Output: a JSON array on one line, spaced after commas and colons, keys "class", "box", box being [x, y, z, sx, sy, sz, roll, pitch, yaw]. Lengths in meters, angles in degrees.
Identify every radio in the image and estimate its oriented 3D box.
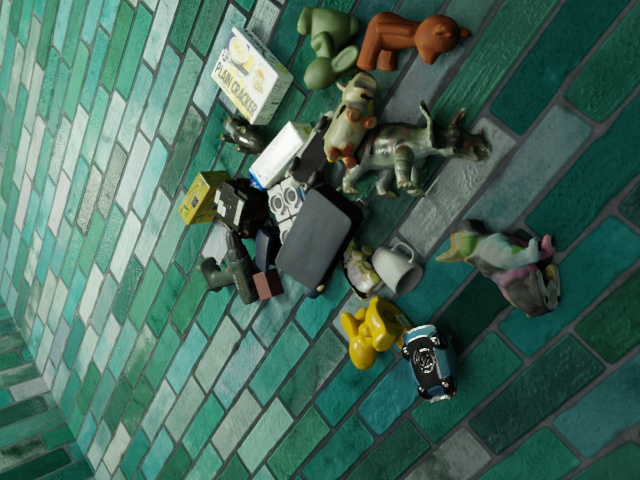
[{"class": "radio", "box": [-0.003, -0.004, 1.253, 0.131, 0.073, 0.229, 36, 121, 14]}]

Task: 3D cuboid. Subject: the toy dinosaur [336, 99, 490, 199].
[{"class": "toy dinosaur", "box": [0.152, -0.189, 1.165, 0.405, 0.131, 0.192, 4, 84, 48]}]

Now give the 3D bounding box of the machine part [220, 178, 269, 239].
[{"class": "machine part", "box": [-0.223, -0.089, 1.541, 0.180, 0.056, 0.179, 10, 104, 41]}]

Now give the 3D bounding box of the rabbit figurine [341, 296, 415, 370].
[{"class": "rabbit figurine", "box": [0.116, 0.227, 1.265, 0.162, 0.122, 0.173, 46, 125, 31]}]

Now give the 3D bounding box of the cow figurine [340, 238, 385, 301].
[{"class": "cow figurine", "box": [0.085, 0.061, 1.297, 0.167, 0.068, 0.098, 54, 132, 23]}]

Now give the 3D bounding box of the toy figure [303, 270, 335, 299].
[{"class": "toy figure", "box": [0.004, 0.079, 1.377, 0.064, 0.058, 0.154, 38, 116, 23]}]

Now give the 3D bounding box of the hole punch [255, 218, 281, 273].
[{"class": "hole punch", "box": [-0.141, 0.023, 1.472, 0.116, 0.092, 0.142, 21, 115, 40]}]

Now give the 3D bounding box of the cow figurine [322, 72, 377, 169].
[{"class": "cow figurine", "box": [0.067, -0.267, 1.165, 0.194, 0.085, 0.127, -65, 29, 19]}]

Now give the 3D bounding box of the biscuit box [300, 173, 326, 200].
[{"class": "biscuit box", "box": [-0.009, -0.108, 1.335, 0.059, 0.063, 0.202, 135, 117, -79]}]

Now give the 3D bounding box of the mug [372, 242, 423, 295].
[{"class": "mug", "box": [0.171, 0.052, 1.212, 0.107, 0.081, 0.109, 42, 129, 37]}]

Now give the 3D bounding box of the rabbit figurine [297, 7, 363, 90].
[{"class": "rabbit figurine", "box": [0.026, -0.421, 1.226, 0.159, 0.121, 0.170, 14, 94, 16]}]

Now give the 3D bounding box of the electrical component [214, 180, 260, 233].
[{"class": "electrical component", "box": [-0.233, -0.099, 1.471, 0.134, 0.058, 0.114, 37, 119, 32]}]

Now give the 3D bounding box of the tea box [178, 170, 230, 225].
[{"class": "tea box", "box": [-0.343, -0.126, 1.610, 0.068, 0.098, 0.169, 53, 129, 21]}]

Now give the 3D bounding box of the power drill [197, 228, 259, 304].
[{"class": "power drill", "box": [-0.271, 0.079, 1.582, 0.207, 0.086, 0.231, -10, 107, 39]}]

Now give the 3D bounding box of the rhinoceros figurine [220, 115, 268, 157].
[{"class": "rhinoceros figurine", "box": [-0.204, -0.289, 1.447, 0.191, 0.112, 0.073, 44, 122, 46]}]

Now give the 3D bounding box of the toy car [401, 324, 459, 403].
[{"class": "toy car", "box": [0.255, 0.262, 1.161, 0.109, 0.103, 0.161, -33, 67, 38]}]

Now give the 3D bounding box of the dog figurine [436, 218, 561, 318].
[{"class": "dog figurine", "box": [0.342, 0.051, 1.050, 0.219, 0.108, 0.191, -2, 100, 45]}]

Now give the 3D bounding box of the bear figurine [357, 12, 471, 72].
[{"class": "bear figurine", "box": [0.191, -0.393, 1.089, 0.196, 0.120, 0.131, 25, 118, 29]}]

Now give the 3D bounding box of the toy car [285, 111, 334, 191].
[{"class": "toy car", "box": [-0.006, -0.211, 1.278, 0.073, 0.056, 0.201, 34, 95, -7]}]
